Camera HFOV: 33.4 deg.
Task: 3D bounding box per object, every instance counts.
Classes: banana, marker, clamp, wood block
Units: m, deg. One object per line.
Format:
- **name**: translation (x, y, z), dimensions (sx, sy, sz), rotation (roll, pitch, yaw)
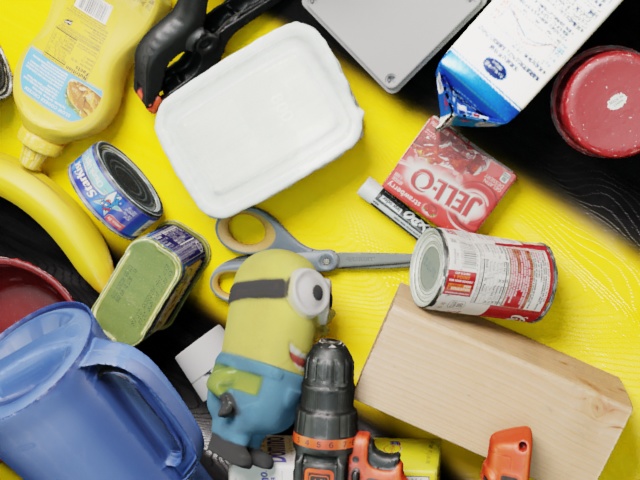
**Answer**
- **banana**: translation (-0.257, -0.027, 0.963), dimensions (0.198, 0.037, 0.070), rotation (32, 121, 4)
- **marker**: translation (0.084, -0.010, 0.916), dimensions (0.121, 0.020, 0.020), rotation (38, 103, 1)
- **clamp**: translation (-0.105, -0.179, 0.876), dimensions (0.172, 0.120, 0.039), rotation (-46, 54, 15)
- **wood block**: translation (0.141, 0.123, 0.894), dimensions (0.206, 0.090, 0.091), rotation (23, 102, 4)

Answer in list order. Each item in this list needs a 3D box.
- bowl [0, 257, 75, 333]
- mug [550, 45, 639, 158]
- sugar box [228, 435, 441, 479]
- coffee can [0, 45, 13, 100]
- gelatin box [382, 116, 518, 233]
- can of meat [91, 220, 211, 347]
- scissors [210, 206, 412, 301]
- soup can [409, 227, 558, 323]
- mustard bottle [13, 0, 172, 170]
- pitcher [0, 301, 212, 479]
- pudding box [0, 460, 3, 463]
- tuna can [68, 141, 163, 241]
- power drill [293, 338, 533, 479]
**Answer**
- **bowl**: translation (-0.278, 0.090, 0.973), dimensions (0.162, 0.055, 0.162), rotation (2, 100, 9)
- **mug**: translation (0.242, -0.102, 0.843), dimensions (0.117, 0.081, 0.093), rotation (27, 103, 4)
- **sugar box**: translation (0.015, 0.201, 0.925), dimensions (0.176, 0.093, 0.048), rotation (2, 96, 8)
- **coffee can**: translation (-0.355, -0.135, 0.924), dimensions (0.140, 0.102, 0.103), rotation (-27, 94, 12)
- **gelatin box**: translation (0.109, -0.050, 0.900), dimensions (0.089, 0.030, 0.073), rotation (36, 103, 2)
- **can of meat**: translation (-0.147, 0.039, 0.929), dimensions (0.057, 0.084, 0.102), rotation (33, 103, 3)
- **scissors**: translation (-0.006, 0.001, 0.935), dimensions (0.202, 0.016, 0.096), rotation (-16, 97, 11)
- **soup can**: translation (0.132, 0.029, 0.871), dimensions (0.102, 0.068, 0.068), rotation (8, 102, -19)
- **mustard bottle**: translation (-0.211, -0.146, 0.921), dimensions (0.096, 0.058, 0.192), rotation (32, 103, 9)
- **pitcher**: translation (-0.174, 0.177, 0.896), dimensions (0.145, 0.149, 0.242), rotation (-39, 121, -11)
- **pudding box**: translation (-0.329, 0.147, 0.944), dimensions (0.113, 0.039, 0.090), rotation (12, 103, 9)
- **tuna can**: translation (-0.175, -0.043, 0.919), dimensions (0.034, 0.086, 0.086), rotation (-39, 92, 11)
- **power drill**: translation (0.070, 0.175, 0.840), dimensions (0.188, 0.057, 0.184), rotation (4, 97, 12)
